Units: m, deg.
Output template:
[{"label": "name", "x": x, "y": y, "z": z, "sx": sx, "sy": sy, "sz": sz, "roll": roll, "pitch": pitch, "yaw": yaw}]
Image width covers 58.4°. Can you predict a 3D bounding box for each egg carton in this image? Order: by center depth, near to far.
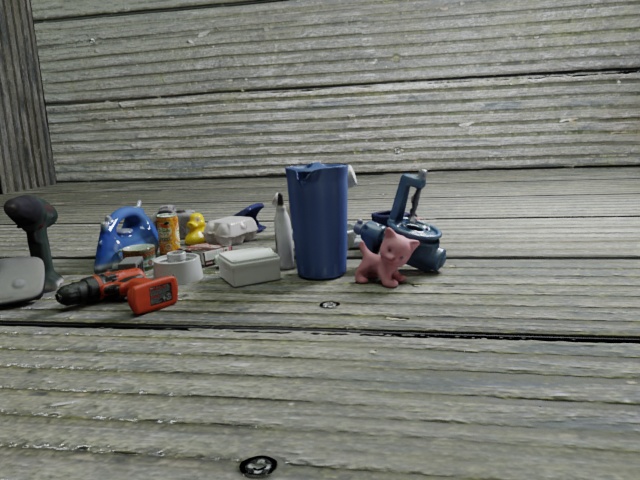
[{"label": "egg carton", "x": -0.251, "y": -0.025, "z": 1.616, "sx": 0.107, "sy": 0.069, "sz": 0.151, "roll": 5, "pitch": 14, "yaw": 33}]

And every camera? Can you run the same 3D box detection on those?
[{"label": "camera", "x": -0.443, "y": -0.061, "z": 1.755, "sx": 0.143, "sy": 0.101, "sz": 0.136, "roll": -4, "pitch": 12, "yaw": -6}]

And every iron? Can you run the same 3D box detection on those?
[{"label": "iron", "x": -0.504, "y": -0.016, "z": 1.456, "sx": 0.118, "sy": 0.141, "sz": 0.258, "roll": -1, "pitch": 12, "yaw": 10}]

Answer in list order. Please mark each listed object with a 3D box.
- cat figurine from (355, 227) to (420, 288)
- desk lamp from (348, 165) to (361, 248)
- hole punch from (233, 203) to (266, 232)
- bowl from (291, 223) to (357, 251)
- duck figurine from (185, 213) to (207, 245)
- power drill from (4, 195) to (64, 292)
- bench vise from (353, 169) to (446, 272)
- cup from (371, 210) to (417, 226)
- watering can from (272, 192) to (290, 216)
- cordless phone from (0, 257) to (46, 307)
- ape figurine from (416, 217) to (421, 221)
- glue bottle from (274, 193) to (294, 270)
[{"label": "cat figurine", "x": 0.133, "y": 0.030, "z": 1.150, "sx": 0.127, "sy": 0.118, "sz": 0.067, "roll": 5, "pitch": 14, "yaw": 32}, {"label": "desk lamp", "x": 0.023, "y": -0.088, "z": 1.505, "sx": 0.203, "sy": 0.213, "sz": 0.118, "roll": -1, "pitch": 12, "yaw": 6}, {"label": "hole punch", "x": -0.230, "y": -0.067, "z": 1.761, "sx": 0.100, "sy": 0.091, "sz": 0.109, "roll": 3, "pitch": 13, "yaw": 24}, {"label": "bowl", "x": 0.013, "y": 0.005, "z": 1.401, "sx": 0.167, "sy": 0.075, "sz": 0.167, "roll": -3, "pitch": 12, "yaw": 1}, {"label": "duck figurine", "x": -0.351, "y": -0.036, "z": 1.652, "sx": 0.077, "sy": 0.086, "sz": 0.105, "roll": 2, "pitch": 13, "yaw": 20}, {"label": "power drill", "x": -0.608, "y": 0.003, "z": 1.225, "sx": 0.076, "sy": 0.208, "sz": 0.229, "roll": -5, "pitch": 12, "yaw": -12}, {"label": "bench vise", "x": 0.166, "y": -0.042, "z": 1.236, "sx": 0.207, "sy": 0.220, "sz": 0.122, "roll": 0, "pitch": 12, "yaw": 13}, {"label": "cup", "x": 0.189, "y": -0.024, "z": 1.452, "sx": 0.118, "sy": 0.095, "sz": 0.091, "roll": -4, "pitch": 12, "yaw": -8}, {"label": "watering can", "x": -0.050, "y": -0.107, "z": 1.659, "sx": 0.173, "sy": 0.194, "sz": 0.100, "roll": -6, "pitch": 12, "yaw": -17}, {"label": "cordless phone", "x": -0.626, "y": 0.037, "z": 1.125, "sx": 0.148, "sy": 0.185, "sz": 0.094, "roll": -7, "pitch": 13, "yaw": -20}, {"label": "ape figurine", "x": 0.229, "y": -0.012, "z": 1.390, "sx": 0.076, "sy": 0.092, "sz": 0.078, "roll": -1, "pitch": 12, "yaw": 9}, {"label": "glue bottle", "x": -0.086, "y": -0.023, "z": 1.314, "sx": 0.037, "sy": 0.173, "sz": 0.078, "roll": -6, "pitch": 12, "yaw": -13}]
